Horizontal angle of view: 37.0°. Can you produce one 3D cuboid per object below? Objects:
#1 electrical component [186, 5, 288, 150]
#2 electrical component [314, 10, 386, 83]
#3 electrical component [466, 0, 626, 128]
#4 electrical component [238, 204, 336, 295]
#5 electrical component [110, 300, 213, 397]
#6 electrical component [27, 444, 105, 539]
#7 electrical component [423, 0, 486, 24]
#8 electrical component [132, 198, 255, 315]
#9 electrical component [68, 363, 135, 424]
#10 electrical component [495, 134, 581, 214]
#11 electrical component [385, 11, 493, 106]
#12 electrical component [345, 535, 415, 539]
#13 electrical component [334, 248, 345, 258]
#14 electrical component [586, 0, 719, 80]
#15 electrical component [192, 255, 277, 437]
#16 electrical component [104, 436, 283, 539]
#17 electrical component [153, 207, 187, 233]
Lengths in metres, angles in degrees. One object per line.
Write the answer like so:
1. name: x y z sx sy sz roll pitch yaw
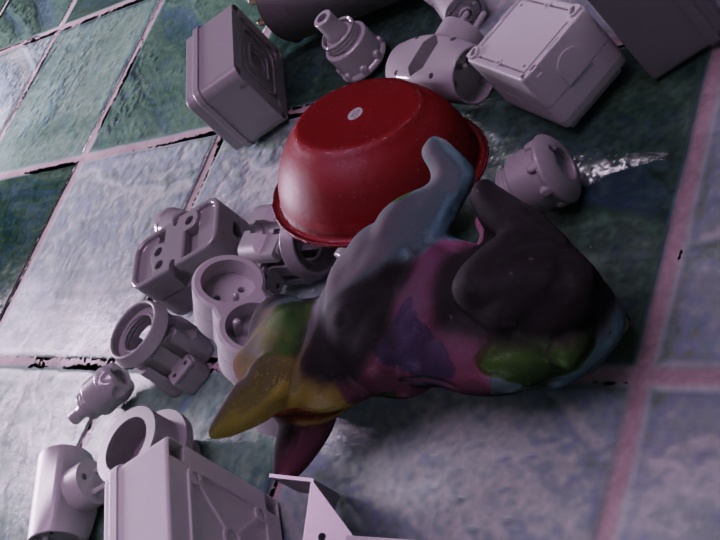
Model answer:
1. electrical component: -0.113 -0.174 0.974 0.057 0.078 0.113 -30 42 21
2. electrical component: -0.012 -0.191 0.898 0.048 0.062 0.048 -26 44 29
3. electrical component: 0.124 -0.142 0.727 0.061 0.061 0.096 -50 29 2
4. electrical component: -0.049 -0.020 0.800 0.057 0.058 0.078 -4 57 47
5. electrical component: -0.158 0.059 0.845 0.058 0.057 0.078 -50 37 1
6. electrical component: -0.218 0.170 0.826 0.079 0.043 0.077 -31 42 24
7. electrical component: 0.073 -0.217 0.852 0.044 0.044 0.065 -39 44 15
8. electrical component: -0.129 -0.007 0.869 0.095 0.059 0.053 -28 43 26
9. electrical component: -0.217 0.106 0.886 0.061 0.035 0.035 -40 39 18
10. electrical component: 0.105 -0.053 0.683 0.062 0.048 0.048 -30 42 36
11. electrical component: 0.069 -0.163 0.809 0.077 0.043 0.079 18 73 51
12. electrical component: 0.025 0.215 0.528 0.089 0.062 0.150 -9 54 41
13. electrical component: 0.000 0.000 0.745 0.062 0.043 0.043 -56 38 -5
14. electrical component: 0.171 -0.195 0.679 0.056 0.109 0.108 -33 41 27
15. electrical component: -0.074 0.061 0.755 0.052 0.073 0.138 -19 53 -20
16. electrical component: -0.097 0.174 0.648 0.056 0.109 0.108 -34 41 19
17. electrical component: -0.153 -0.035 0.936 0.061 0.035 0.035 13 70 47
